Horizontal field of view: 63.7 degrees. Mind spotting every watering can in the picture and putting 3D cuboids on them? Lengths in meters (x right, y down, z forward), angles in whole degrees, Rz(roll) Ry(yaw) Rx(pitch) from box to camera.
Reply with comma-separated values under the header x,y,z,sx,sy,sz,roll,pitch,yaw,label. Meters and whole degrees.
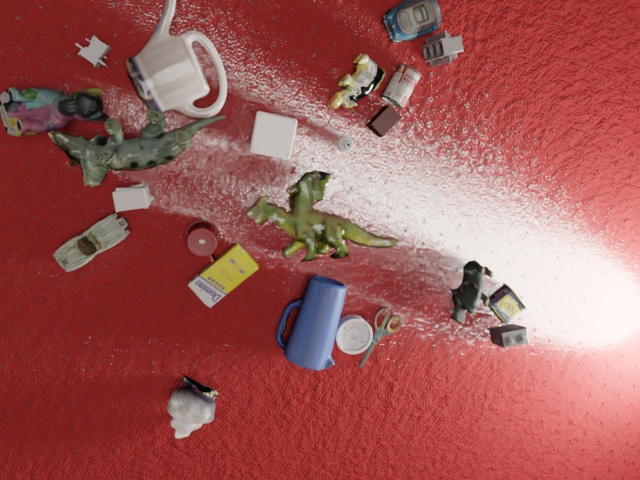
x,y,z,sx,sy,sz,roll,pitch,yaw,label
-0.373,-0.454,1.272,0.225,0.105,0.344,-26,104,-4,watering can

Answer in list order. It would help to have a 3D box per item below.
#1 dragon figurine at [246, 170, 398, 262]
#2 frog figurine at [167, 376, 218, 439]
x,y,z,sx,sy,sz,roll,pitch,yaw,label
0.004,-0.071,1.415,0.411,0.122,0.242,-8,94,-10,dragon figurine
-0.366,0.483,1.434,0.136,0.123,0.160,32,82,-34,frog figurine
